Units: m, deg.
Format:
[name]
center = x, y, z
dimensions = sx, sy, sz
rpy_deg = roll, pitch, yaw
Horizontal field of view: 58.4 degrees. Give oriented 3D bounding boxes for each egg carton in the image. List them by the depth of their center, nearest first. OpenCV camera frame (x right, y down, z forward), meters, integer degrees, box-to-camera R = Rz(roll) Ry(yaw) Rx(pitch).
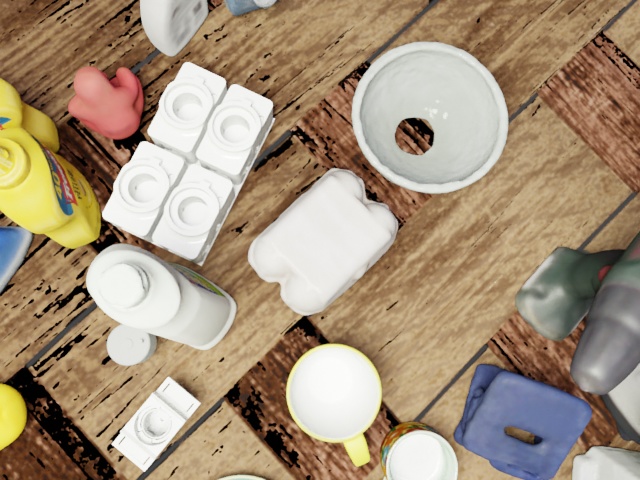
[egg carton]
center = 0.006, 0.002, 0.605
dimensions = 0.107, 0.069, 0.150
rpy_deg = 45, 81, 2

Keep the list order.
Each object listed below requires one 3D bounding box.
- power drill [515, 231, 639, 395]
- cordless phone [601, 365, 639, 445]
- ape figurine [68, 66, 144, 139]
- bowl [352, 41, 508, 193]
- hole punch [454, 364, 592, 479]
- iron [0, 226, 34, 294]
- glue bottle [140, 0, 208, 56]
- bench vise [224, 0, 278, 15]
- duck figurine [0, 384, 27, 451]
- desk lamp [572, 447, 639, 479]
[power drill]
center = 0.277, 0.050, 0.552
dimensions = 0.075, 0.208, 0.230
rpy_deg = 43, 81, 2
[cordless phone]
center = 0.383, 0.157, 0.558
dimensions = 0.147, 0.185, 0.094
rpy_deg = -15, 83, -7
[ape figurine]
center = -0.225, -0.149, 0.595
dimensions = 0.078, 0.092, 0.076
rpy_deg = -17, 83, -7
[bowl]
center = 0.114, -0.125, 0.631
dimensions = 0.167, 0.074, 0.167
rpy_deg = 1, 82, -5
[hole punch]
center = 0.206, 0.190, 0.585
dimensions = 0.108, 0.091, 0.101
rpy_deg = 21, 80, -2
[iron]
center = -0.407, 0.052, 0.524
dimensions = 0.258, 0.141, 0.118
rpy_deg = -35, 86, -9
[glue bottle]
center = -0.154, -0.256, 0.575
dimensions = 0.037, 0.173, 0.078
rpy_deg = 36, 80, 1
[bench vise]
center = -0.084, -0.351, 0.572
dimensions = 0.121, 0.219, 0.207
rpy_deg = -42, 87, -9
[duck figurine]
center = -0.341, 0.176, 0.540
dimensions = 0.104, 0.086, 0.077
rpy_deg = -12, 83, -7
[desk lamp]
center = 0.334, 0.249, 0.526
dimensions = 0.118, 0.213, 0.203
rpy_deg = 10, 81, -3
